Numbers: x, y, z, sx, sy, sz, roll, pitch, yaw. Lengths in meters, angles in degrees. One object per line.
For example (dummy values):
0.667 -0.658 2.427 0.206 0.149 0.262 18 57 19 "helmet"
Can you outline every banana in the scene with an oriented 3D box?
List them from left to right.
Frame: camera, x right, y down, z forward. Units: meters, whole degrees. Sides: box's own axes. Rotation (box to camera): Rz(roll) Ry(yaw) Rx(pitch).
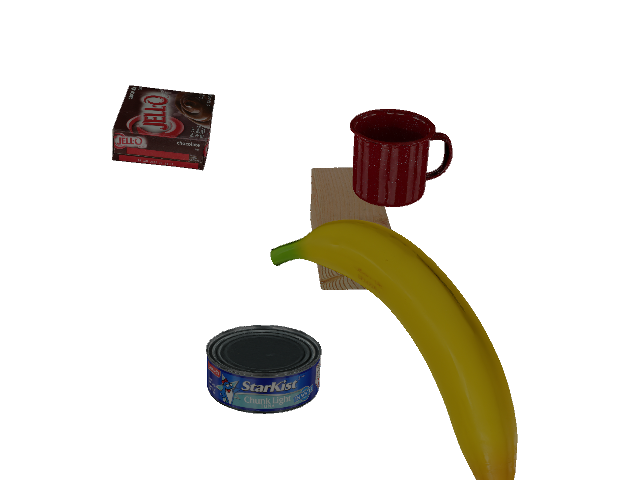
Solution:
0.055 0.049 0.607 0.198 0.070 0.037 47 29 24 "banana"

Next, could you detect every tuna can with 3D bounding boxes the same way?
-0.042 0.095 0.795 0.086 0.034 0.086 2 19 -1 "tuna can"

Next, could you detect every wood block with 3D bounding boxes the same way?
0.038 -0.020 1.453 0.090 0.090 0.206 -1 26 -5 "wood block"

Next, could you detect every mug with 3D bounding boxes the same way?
0.089 -0.091 1.177 0.117 0.081 0.093 -6 31 -13 "mug"

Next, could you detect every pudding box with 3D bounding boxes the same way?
-0.154 -0.113 1.055 0.090 0.039 0.113 7 28 -5 "pudding box"
